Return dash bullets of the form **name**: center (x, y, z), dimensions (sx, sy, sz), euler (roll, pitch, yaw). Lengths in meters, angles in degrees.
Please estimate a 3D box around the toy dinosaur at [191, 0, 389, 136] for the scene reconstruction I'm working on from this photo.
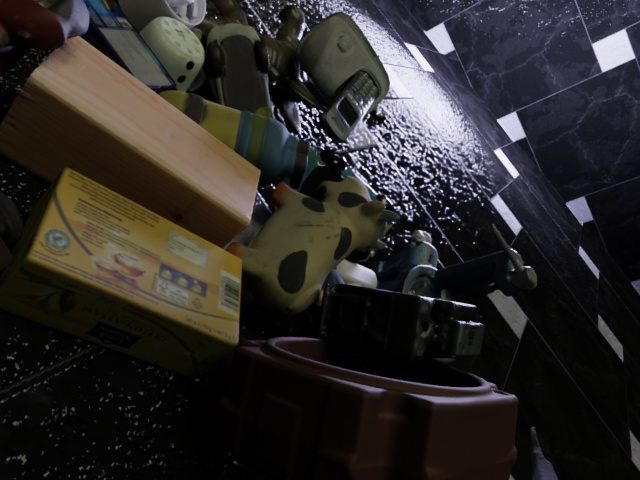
- **toy dinosaur**: center (-0.058, -0.266, 0.846), dimensions (0.471, 0.105, 0.198), euler (-1, 66, -43)

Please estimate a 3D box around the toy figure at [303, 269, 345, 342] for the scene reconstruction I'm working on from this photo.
- **toy figure**: center (0.022, 0.096, 0.605), dimensions (0.064, 0.058, 0.154), euler (-8, 67, -54)

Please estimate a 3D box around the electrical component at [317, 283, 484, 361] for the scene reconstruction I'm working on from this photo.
- **electrical component**: center (0.082, 0.079, 0.512), dimensions (0.115, 0.134, 0.058), euler (12, 86, -50)

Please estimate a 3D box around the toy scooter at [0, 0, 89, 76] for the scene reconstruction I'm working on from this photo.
- **toy scooter**: center (-0.282, -0.160, 0.405), dimensions (0.184, 0.075, 0.135), euler (17, 52, 19)

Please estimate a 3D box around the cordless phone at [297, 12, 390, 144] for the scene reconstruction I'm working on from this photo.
- **cordless phone**: center (0.017, -0.223, 0.760), dimensions (0.146, 0.089, 0.184), euler (52, 40, -21)

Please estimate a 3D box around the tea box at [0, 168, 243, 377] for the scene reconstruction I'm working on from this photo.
- **tea box**: center (-0.149, 0.031, 0.428), dimensions (0.169, 0.068, 0.098), euler (31, 35, -30)

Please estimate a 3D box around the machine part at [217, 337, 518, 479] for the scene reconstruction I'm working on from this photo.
- **machine part**: center (0.038, 0.137, 0.434), dimensions (0.201, 0.201, 0.087), euler (17, 82, -46)

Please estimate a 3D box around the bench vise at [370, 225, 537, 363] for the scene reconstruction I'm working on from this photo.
- **bench vise**: center (0.156, 0.060, 0.664), dimensions (0.128, 0.241, 0.224), euler (48, 46, -15)

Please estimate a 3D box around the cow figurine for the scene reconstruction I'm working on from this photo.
- **cow figurine**: center (-0.001, -0.002, 0.566), dimensions (0.127, 0.085, 0.195), euler (29, 51, 9)

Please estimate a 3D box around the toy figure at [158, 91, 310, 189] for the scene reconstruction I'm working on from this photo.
- **toy figure**: center (-0.099, -0.108, 0.579), dimensions (0.180, 0.089, 0.082), euler (11, 43, -9)

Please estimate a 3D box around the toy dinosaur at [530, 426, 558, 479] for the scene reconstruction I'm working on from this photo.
- **toy dinosaur**: center (0.129, 0.279, 0.365), dimensions (0.405, 0.192, 0.131), euler (-45, 109, -32)

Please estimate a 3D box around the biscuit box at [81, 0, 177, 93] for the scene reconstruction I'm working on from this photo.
- **biscuit box**: center (-0.245, -0.222, 0.575), dimensions (0.202, 0.063, 0.059), euler (53, 31, 3)

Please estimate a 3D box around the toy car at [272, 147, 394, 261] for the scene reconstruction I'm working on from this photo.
- **toy car**: center (0.010, -0.045, 0.690), dimensions (0.161, 0.109, 0.103), euler (31, -4, -23)

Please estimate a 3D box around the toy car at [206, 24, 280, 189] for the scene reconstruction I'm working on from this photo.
- **toy car**: center (-0.092, -0.162, 0.659), dimensions (0.073, 0.056, 0.201), euler (-10, 92, -17)

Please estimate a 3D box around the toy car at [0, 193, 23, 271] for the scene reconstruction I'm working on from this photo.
- **toy car**: center (-0.284, -0.044, 0.340), dimensions (0.202, 0.053, 0.089), euler (46, 32, -2)

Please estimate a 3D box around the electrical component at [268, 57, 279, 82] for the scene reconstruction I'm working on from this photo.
- **electrical component**: center (-0.100, -0.242, 0.710), dimensions (0.063, 0.021, 0.094), euler (-37, 88, -30)

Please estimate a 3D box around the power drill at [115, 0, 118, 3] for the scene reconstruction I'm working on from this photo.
- **power drill**: center (-0.273, -0.401, 0.713), dimensions (0.232, 0.086, 0.207), euler (55, 26, 2)
